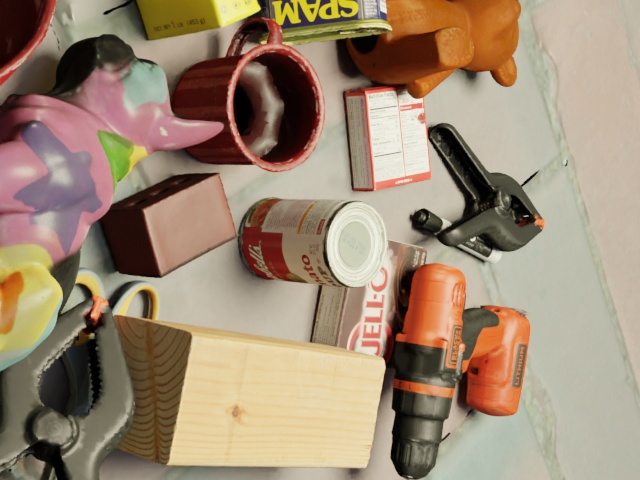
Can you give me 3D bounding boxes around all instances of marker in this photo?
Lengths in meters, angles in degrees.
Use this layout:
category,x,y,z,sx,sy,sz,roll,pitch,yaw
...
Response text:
category,x,y,z,sx,sy,sz,roll,pitch,yaw
marker,0.131,-0.004,1.015,0.120,0.020,0.020,24,76,-41

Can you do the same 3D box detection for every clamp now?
category,x,y,z,sx,sy,sz,roll,pitch,yaw
clamp,-0.164,0.134,0.676,0.164,0.036,0.209,29,53,-10
clamp,0.159,-0.026,1.015,0.171,0.039,0.120,29,60,-38

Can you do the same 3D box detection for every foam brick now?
category,x,y,z,sx,sy,sz,roll,pitch,yaw
foam brick,-0.109,-0.012,0.771,0.078,0.053,0.051,-31,113,-42

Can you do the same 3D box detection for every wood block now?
category,x,y,z,sx,sy,sz,roll,pitch,yaw
wood block,-0.054,0.116,0.793,0.205,0.090,0.091,15,84,-47

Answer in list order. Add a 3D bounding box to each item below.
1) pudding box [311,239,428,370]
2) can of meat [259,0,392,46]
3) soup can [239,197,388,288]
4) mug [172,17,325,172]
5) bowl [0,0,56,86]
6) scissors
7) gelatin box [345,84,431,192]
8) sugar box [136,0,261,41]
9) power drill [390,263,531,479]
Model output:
category,x,y,z,sx,sy,sz,roll,pitch,yaw
pudding box,0.043,0.053,0.924,0.089,0.039,0.113,13,84,-42
can of meat,0.001,-0.200,0.832,0.057,0.102,0.084,-18,104,-72
soup can,-0.005,0.001,0.835,0.068,0.102,0.068,-3,95,-43
mug,-0.055,-0.109,0.797,0.093,0.082,0.117,9,86,-42
bowl,-0.235,-0.126,0.618,0.162,0.055,0.162,5,57,-8
scissors,-0.178,0.106,0.742,0.096,0.016,0.201,44,64,-33
gelatin box,0.060,-0.091,0.939,0.073,0.030,0.089,-14,101,-40
sugar box,-0.107,-0.232,0.737,0.048,0.094,0.176,-33,113,-37
power drill,0.126,0.121,0.962,0.187,0.057,0.184,15,84,-58
